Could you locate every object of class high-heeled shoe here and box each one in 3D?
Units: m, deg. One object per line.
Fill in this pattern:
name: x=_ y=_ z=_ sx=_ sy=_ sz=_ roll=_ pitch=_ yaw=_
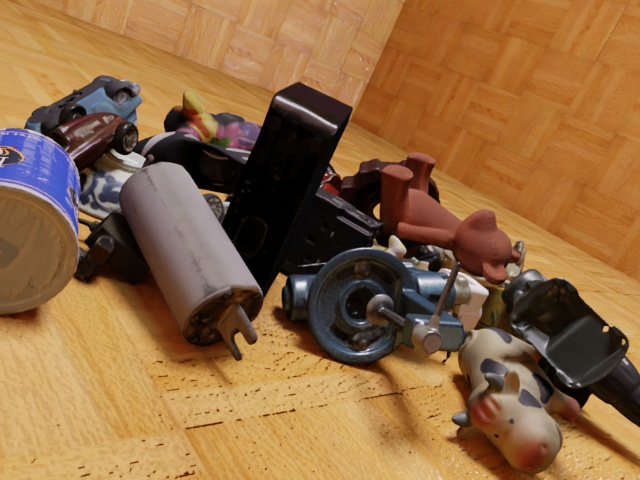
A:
high-heeled shoe: x=-0.172 y=-0.100 z=0.765 sx=0.249 sy=0.086 sz=0.145 roll=1 pitch=20 yaw=-3

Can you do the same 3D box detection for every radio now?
radio: x=-0.047 y=-0.045 z=0.574 sx=0.073 sy=0.229 sz=0.131 roll=25 pitch=21 yaw=1

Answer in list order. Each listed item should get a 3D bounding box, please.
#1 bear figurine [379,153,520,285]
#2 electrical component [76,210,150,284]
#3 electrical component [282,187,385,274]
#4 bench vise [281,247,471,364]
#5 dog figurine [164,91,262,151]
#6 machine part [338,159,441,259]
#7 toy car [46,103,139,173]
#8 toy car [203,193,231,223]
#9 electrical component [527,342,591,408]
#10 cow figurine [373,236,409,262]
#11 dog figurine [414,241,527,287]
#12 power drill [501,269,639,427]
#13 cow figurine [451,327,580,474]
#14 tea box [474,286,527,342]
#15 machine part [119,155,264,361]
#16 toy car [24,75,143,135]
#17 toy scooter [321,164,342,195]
bear figurine: x=0.182 y=-0.028 z=0.742 sx=0.196 sy=0.131 sz=0.120 roll=22 pitch=32 yaw=29
electrical component: x=-0.202 y=0.006 z=0.524 sx=0.078 sy=0.045 sz=0.102 roll=49 pitch=9 yaw=-26
electrical component: x=-0.001 y=-0.002 z=0.698 sx=0.134 sy=0.114 sz=0.058 roll=29 pitch=13 yaw=12
bench vise: x=0.082 y=0.072 z=0.550 sx=0.224 sy=0.128 sz=0.241 roll=12 pitch=3 yaw=-16
dog figurine: x=-0.153 y=-0.172 z=0.911 sx=0.192 sy=0.108 sz=0.219 roll=12 pitch=-2 yaw=25
machine part: x=0.109 y=-0.049 z=0.872 sx=0.179 sy=0.179 sz=0.056 roll=23 pitch=31 yaw=-8
toy car: x=-0.279 y=-0.093 z=0.573 sx=0.089 sy=0.053 sz=0.202 roll=20 pitch=44 yaw=13
toy car: x=-0.126 y=-0.031 z=0.691 sx=0.074 sy=0.056 sz=0.201 roll=3 pitch=4 yaw=30
electrical component: x=0.291 y=0.172 z=0.702 sx=0.119 sy=0.047 sz=0.075 roll=20 pitch=17 yaw=-21
cow figurine: x=0.046 y=0.016 z=0.782 sx=0.168 sy=0.098 sz=0.068 roll=38 pitch=-20 yaw=43
dog figurine: x=0.270 y=0.045 z=0.994 sx=0.191 sy=0.121 sz=0.172 roll=15 pitch=-23 yaw=28
power drill: x=0.294 y=0.118 z=0.594 sx=0.232 sy=0.086 sz=0.207 roll=52 pitch=19 yaw=28
cow figurine: x=0.191 y=0.155 z=0.552 sx=0.127 sy=0.085 sz=0.195 roll=29 pitch=19 yaw=-9
tea box: x=0.297 y=0.118 z=0.783 sx=0.169 sy=0.068 sz=0.098 roll=17 pitch=-7 yaw=-25
machine part: x=-0.123 y=0.009 z=0.496 sx=0.079 sy=0.079 sz=0.243 roll=5 pitch=39 yaw=-49
toy car: x=-0.302 y=-0.145 z=0.713 sx=0.162 sy=0.102 sz=0.109 roll=-38 pitch=38 yaw=-22
toy scooter: x=0.022 y=-0.062 z=0.973 sx=0.135 sy=0.075 sz=0.184 roll=51 pitch=29 yaw=-10
